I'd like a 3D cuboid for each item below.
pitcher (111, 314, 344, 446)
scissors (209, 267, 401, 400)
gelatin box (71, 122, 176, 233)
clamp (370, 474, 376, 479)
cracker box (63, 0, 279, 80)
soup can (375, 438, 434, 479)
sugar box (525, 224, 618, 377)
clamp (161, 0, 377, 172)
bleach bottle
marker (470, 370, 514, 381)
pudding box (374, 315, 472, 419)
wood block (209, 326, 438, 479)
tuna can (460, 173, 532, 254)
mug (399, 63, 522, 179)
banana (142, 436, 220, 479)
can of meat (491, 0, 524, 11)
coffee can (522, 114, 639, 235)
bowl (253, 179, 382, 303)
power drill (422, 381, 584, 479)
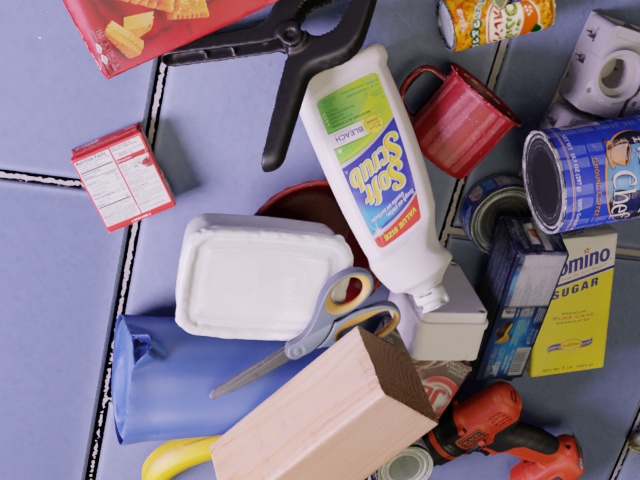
[{"bbox_3d":[-0.098,0.148,1.125,0.242,0.149,0.145,1,101,-18],"label":"pitcher"},{"bbox_3d":[-0.020,0.086,1.027,0.201,0.016,0.096,-16,119,-6],"label":"scissors"},{"bbox_3d":[-0.191,-0.061,1.039,0.073,0.030,0.089,-23,119,0],"label":"gelatin box"},{"bbox_3d":[0.073,0.354,1.313,0.120,0.039,0.171,-40,119,10],"label":"clamp"},{"bbox_3d":[-0.129,-0.259,0.926,0.213,0.072,0.164,-25,120,-1],"label":"cracker box"},{"bbox_3d":[0.083,0.230,1.214,0.068,0.102,0.068,-6,118,-11],"label":"soup can"},{"bbox_3d":[0.280,0.067,1.209,0.093,0.048,0.176,-8,120,-10],"label":"sugar box"},{"bbox_3d":[-0.034,-0.184,0.982,0.210,0.165,0.036,-48,162,-7],"label":"clamp"},{"bbox_3d":[0.066,-0.053,1.020,0.102,0.068,0.251,-25,91,0],"label":"bleach bottle"},{"bbox_3d":[0.176,0.144,1.239,0.121,0.020,0.020,15,112,-20],"label":"marker"},{"bbox_3d":[0.100,0.147,1.196,0.113,0.039,0.090,28,108,-4],"label":"pudding box"},{"bbox_3d":[0.001,0.190,1.045,0.206,0.090,0.090,-41,133,19],"label":"wood block"},{"bbox_3d":[0.196,-0.026,1.147,0.086,0.034,0.086,-6,118,-11],"label":"tuna can"},{"bbox_3d":[0.129,-0.122,1.054,0.117,0.093,0.082,38,108,-12],"label":"mug"},{"bbox_3d":[-0.122,0.239,1.211,0.198,0.037,0.069,-19,138,-2],"label":"banana"},{"bbox_3d":[0.191,-0.273,0.984,0.084,0.057,0.102,-16,77,-8],"label":"can of meat"},{"bbox_3d":[0.281,-0.067,1.035,0.140,0.103,0.103,-10,119,-8],"label":"coffee can"},{"bbox_3d":[-0.007,0.001,1.100,0.162,0.055,0.162,-5,118,-11],"label":"bowl"},{"bbox_3d":[0.206,0.253,1.268,0.187,0.057,0.185,29,128,-30],"label":"power drill"}]
